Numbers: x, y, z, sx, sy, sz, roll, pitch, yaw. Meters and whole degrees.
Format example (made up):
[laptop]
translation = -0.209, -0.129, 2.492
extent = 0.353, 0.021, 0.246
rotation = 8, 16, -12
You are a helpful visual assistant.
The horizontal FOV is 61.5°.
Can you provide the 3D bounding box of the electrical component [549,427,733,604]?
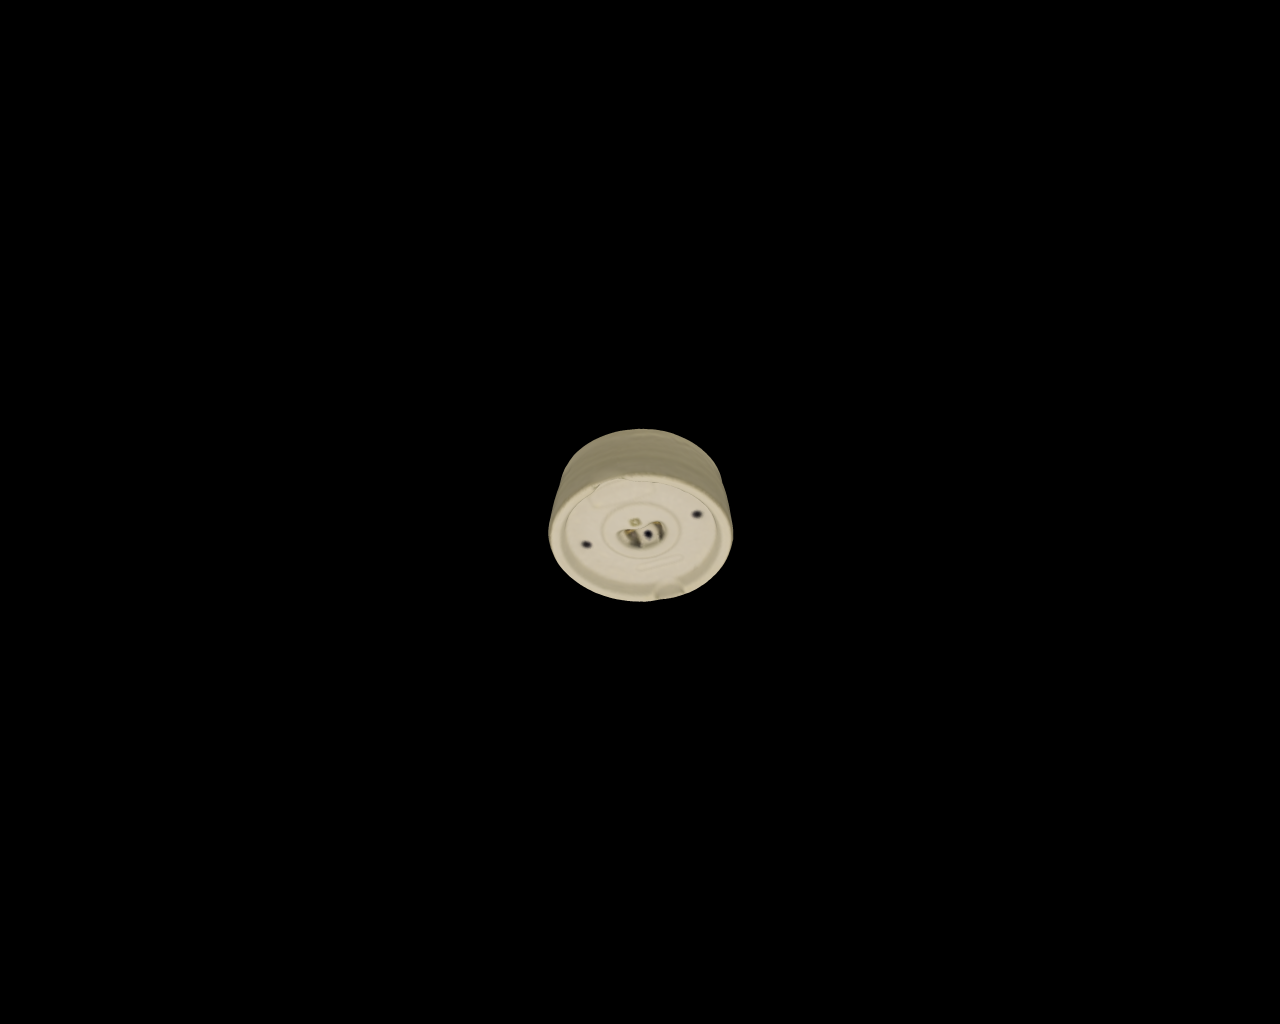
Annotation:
[electrical component]
translation = 0.001, -0.003, 0.650
extent = 0.108, 0.108, 0.060
rotation = 0, 44, 0
